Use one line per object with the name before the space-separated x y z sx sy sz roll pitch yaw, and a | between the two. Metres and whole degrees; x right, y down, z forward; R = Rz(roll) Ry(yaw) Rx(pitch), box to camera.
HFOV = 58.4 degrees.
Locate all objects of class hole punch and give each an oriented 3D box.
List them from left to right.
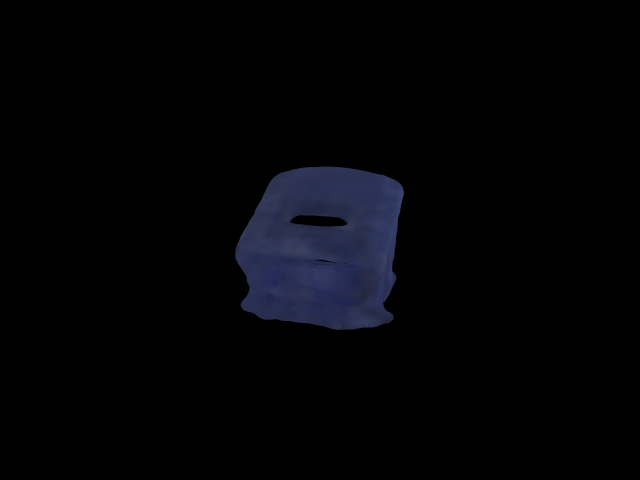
hole punch | 0.004 0.001 0.400 0.108 0.091 0.101 5 19 15
